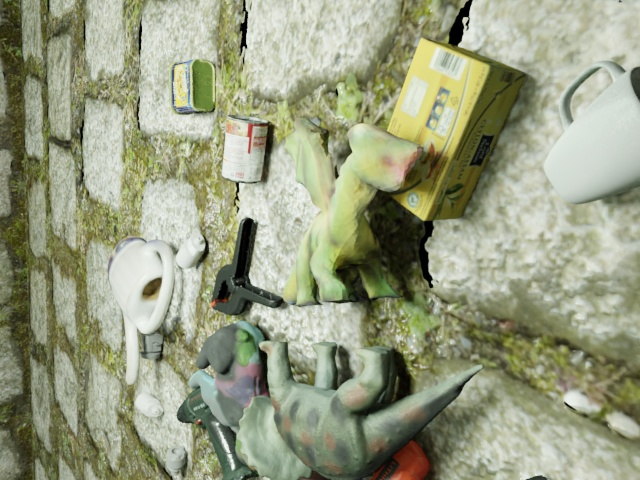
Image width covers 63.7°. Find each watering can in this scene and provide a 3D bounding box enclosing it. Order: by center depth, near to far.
[{"bbox_3d":[-0.424,0.140,1.189,0.104,0.343,0.228,7,25,-45],"label":"watering can"}]

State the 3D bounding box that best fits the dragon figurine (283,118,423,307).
[{"bbox_3d":[0.002,-0.033,0.660,0.122,0.244,0.407,-6,-5,-25],"label":"dragon figurine"}]
